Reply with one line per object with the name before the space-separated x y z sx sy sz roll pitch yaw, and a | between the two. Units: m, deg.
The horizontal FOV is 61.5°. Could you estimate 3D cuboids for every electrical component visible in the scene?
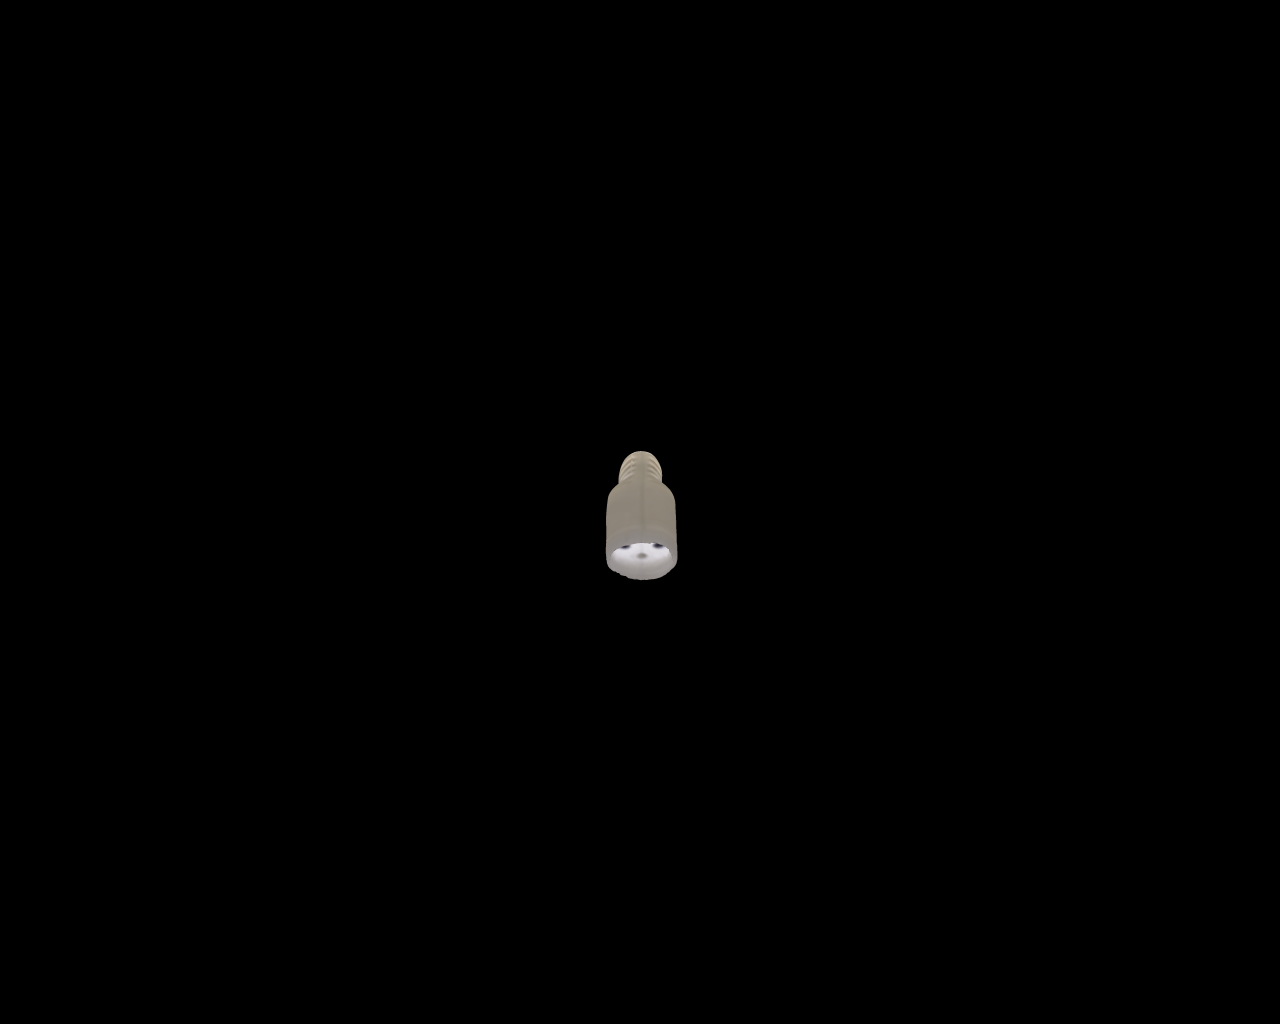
electrical component | 0.001 -0.003 0.650 0.043 0.081 0.043 0 -36 0
